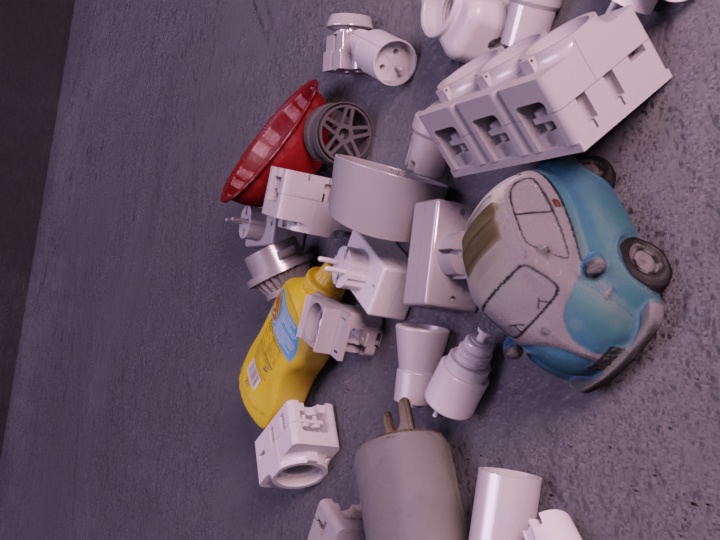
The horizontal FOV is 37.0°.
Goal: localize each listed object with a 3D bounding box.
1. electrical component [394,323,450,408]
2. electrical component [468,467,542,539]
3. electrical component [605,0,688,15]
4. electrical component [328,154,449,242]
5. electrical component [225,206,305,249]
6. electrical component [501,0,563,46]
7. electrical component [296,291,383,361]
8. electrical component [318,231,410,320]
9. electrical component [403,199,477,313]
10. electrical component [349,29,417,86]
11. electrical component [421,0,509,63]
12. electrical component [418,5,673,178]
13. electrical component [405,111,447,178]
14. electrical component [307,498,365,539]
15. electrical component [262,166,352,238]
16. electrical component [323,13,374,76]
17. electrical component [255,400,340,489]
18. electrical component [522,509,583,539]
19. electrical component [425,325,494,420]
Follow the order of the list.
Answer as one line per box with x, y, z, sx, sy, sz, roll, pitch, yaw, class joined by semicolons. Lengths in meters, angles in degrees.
0.047;0.078;0.866;0.044;0.044;0.065;13;97;64;electrical component
0.096;0.178;0.728;0.043;0.043;0.081;3;83;64;electrical component
0.179;-0.190;0.688;0.079;0.044;0.077;-65;30;29;electrical component
0.022;-0.065;0.902;0.099;0.099;0.064;-127;46;-56;electrical component
-0.110;-0.050;1.187;0.083;0.076;0.047;-1;81;64;electrical component
0.127;-0.188;0.800;0.040;0.040;0.046;-131;50;-58;electrical component
-0.017;0.052;0.978;0.081;0.064;0.042;34;110;62;electrical component
0.000;0.000;0.947;0.083;0.076;0.047;54;128;56;electrical component
0.076;-0.011;0.831;0.076;0.047;0.083;-4;77;63;electrical component
0.018;-0.205;1.020;0.081;0.043;0.043;46;122;59;electrical component
0.088;-0.206;0.861;0.053;0.059;0.095;-61;32;34;electrical component
0.116;-0.119;0.720;0.061;0.089;0.150;57;157;-14;electrical component
0.060;-0.106;0.906;0.040;0.040;0.046;-125;45;-55;electrical component
-0.015;0.250;0.919;0.056;0.050;0.089;44;120;60;electrical component
-0.044;-0.063;1.042;0.050;0.089;0.055;21;100;64;electrical component
-0.011;-0.228;1.086;0.066;0.048;0.055;-169;82;-64;electrical component
-0.061;0.174;1.040;0.089;0.050;0.055;-53;37;43;electrical component
0.125;0.179;0.675;0.046;0.040;0.040;-110;38;-55;electrical component
0.078;0.076;0.803;0.078;0.040;0.040;-66;29;26;electrical component
